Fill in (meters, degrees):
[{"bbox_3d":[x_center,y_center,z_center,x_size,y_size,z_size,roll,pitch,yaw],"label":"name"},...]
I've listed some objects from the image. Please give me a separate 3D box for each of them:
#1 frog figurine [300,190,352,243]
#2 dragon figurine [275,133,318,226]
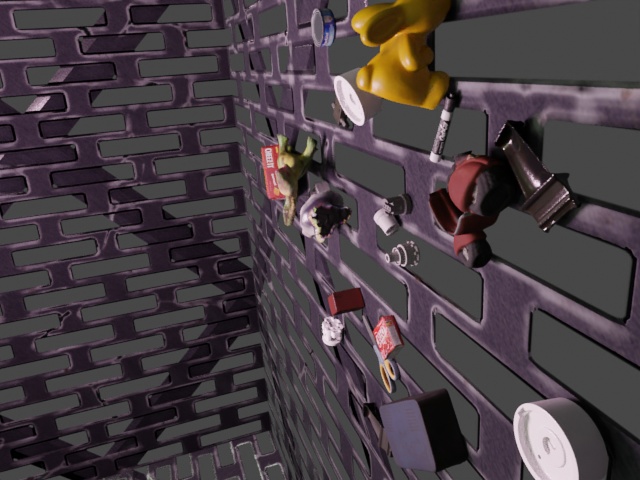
[{"bbox_3d":[0.004,-0.068,1.354,0.137,0.122,0.160,-64,13,5],"label":"frog figurine"},{"bbox_3d":[-0.082,-0.160,1.464,0.407,0.122,0.245,81,-162,-81],"label":"dragon figurine"}]
